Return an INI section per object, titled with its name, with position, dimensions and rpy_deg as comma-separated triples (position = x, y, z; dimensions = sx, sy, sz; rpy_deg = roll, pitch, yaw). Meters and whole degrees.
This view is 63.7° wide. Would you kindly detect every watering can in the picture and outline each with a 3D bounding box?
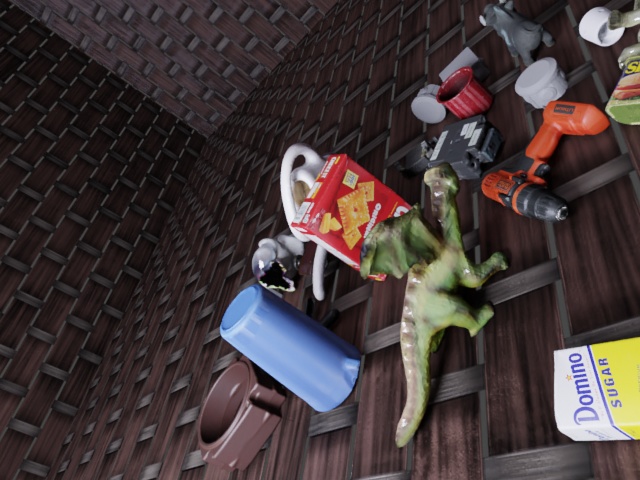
[watering can]
position = 0.004, -0.059, 1.171
dimensions = 0.104, 0.343, 0.228
rpy_deg = 0, 22, 36

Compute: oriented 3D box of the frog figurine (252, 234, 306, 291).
[frog figurine]
position = -0.103, 0.041, 1.307
dimensions = 0.121, 0.135, 0.163
rpy_deg = -26, 33, 29

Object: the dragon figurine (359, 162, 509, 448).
[dragon figurine]
position = 0.136, 0.065, 0.742
dimensions = 0.122, 0.240, 0.417
rpy_deg = -5, 53, 54
